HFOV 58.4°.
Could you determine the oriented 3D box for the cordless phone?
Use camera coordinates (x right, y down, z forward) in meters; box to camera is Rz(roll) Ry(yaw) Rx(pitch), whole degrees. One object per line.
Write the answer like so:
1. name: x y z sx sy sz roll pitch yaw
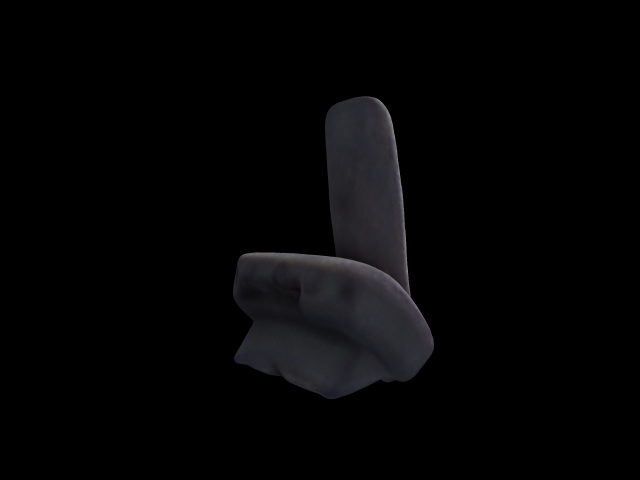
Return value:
1. cordless phone: 0.004 0.001 0.400 0.147 0.185 0.094 2 3 43
